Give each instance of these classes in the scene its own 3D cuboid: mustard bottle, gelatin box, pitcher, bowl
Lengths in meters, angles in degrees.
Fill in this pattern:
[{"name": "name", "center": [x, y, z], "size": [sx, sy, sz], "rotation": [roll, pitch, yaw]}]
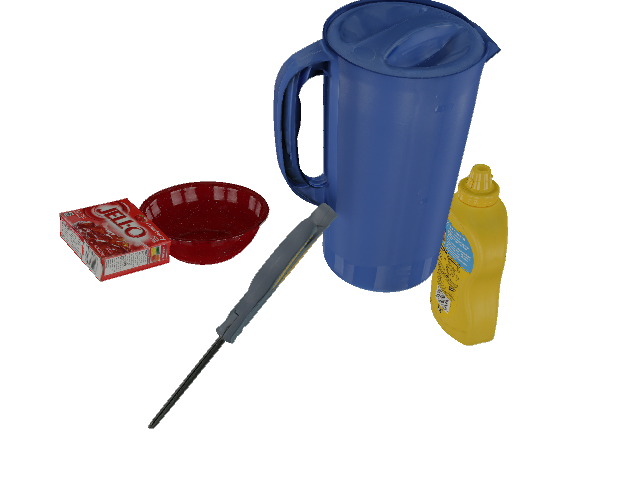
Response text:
[{"name": "mustard bottle", "center": [0.154, 0.008, 1.095], "size": [0.058, 0.192, 0.096], "rotation": [-9, 37, -15]}, {"name": "gelatin box", "center": [-0.194, -0.003, 1.006], "size": [0.073, 0.030, 0.089], "rotation": [-15, 39, -34]}, {"name": "pitcher", "center": [0.051, -0.074, 0.915], "size": [0.149, 0.243, 0.144], "rotation": [20, 42, 18]}, {"name": "bowl", "center": [-0.145, -0.015, 1.331], "size": [0.162, 0.055, 0.162], "rotation": [1, 29, -1]}]

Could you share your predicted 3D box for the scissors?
[{"name": "scissors", "center": [-0.057, 0.053, 0.725], "size": [0.016, 0.201, 0.096], "rotation": [39, -5, 4]}]
